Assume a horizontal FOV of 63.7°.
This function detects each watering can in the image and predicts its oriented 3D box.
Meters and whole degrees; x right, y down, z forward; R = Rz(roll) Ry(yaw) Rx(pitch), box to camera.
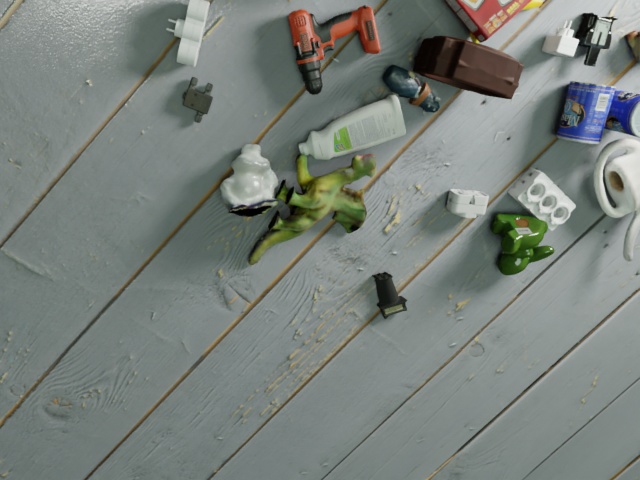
[{"bbox_3d":[0.849,-0.125,1.368,0.224,0.105,0.343,-28,111,1],"label":"watering can"}]

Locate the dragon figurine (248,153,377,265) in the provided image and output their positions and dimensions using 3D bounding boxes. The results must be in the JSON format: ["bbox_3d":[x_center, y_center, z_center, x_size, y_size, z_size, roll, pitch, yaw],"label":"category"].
[{"bbox_3d":[0.004,-0.063,1.253,0.242,0.125,0.402,16,127,-23],"label":"dragon figurine"}]

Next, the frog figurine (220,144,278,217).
[{"bbox_3d":[-0.169,-0.139,1.211,0.137,0.121,0.161,-14,76,5],"label":"frog figurine"}]
